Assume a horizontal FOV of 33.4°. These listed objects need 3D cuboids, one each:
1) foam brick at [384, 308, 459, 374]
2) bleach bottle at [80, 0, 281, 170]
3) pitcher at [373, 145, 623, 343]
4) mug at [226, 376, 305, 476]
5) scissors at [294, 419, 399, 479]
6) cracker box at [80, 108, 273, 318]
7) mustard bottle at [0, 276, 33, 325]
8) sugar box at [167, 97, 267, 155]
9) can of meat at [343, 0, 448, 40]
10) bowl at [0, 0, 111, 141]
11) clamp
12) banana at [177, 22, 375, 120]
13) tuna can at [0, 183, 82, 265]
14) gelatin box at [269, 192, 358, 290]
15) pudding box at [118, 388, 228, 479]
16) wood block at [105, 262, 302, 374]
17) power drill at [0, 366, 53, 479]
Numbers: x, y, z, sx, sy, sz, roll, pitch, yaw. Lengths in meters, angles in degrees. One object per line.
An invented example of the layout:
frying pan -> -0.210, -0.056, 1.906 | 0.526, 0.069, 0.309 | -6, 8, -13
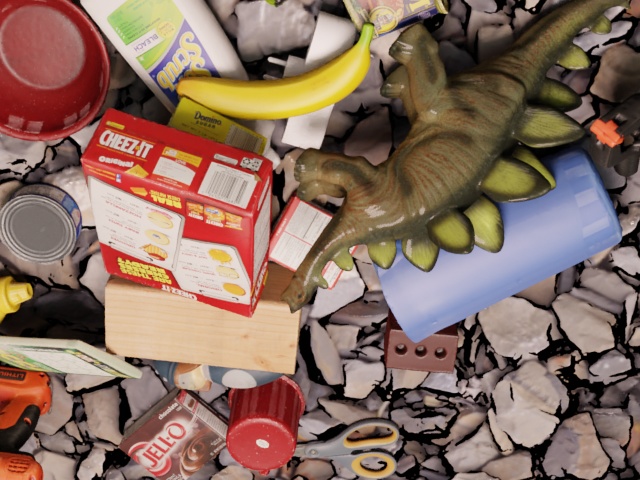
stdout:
foam brick -> 0.112, 0.111, 1.193 | 0.078, 0.051, 0.053 | 5, 119, 1
bleach bottle -> -0.117, -0.167, 1.047 | 0.103, 0.068, 0.250 | -31, 116, 18
pitcher -> 0.180, 0.004, 1.096 | 0.243, 0.149, 0.145 | -24, 100, 12
mug -> -0.066, 0.224, 1.250 | 0.093, 0.081, 0.117 | 3, 119, 1
scissors -> 0.006, 0.269, 1.308 | 0.202, 0.016, 0.096 | -18, 116, 13
cracker box -> -0.131, -0.021, 1.027 | 0.164, 0.072, 0.214 | 18, 151, 6
mustard bottle -> -0.415, 0.074, 1.201 | 0.192, 0.058, 0.096 | -12, 125, 9
sugar box -> -0.126, -0.066, 1.068 | 0.093, 0.048, 0.176 | 27, 151, -11
can of meat -> 0.062, -0.245, 0.995 | 0.084, 0.057, 0.102 | -20, 116, 17
bowl -> -0.281, -0.181, 1.052 | 0.162, 0.055, 0.162 | 2, 119, 3
clamp -> 0.305, -0.113, 1.011 | 0.039, 0.171, 0.120 | 37, 108, 21
banana -> -0.034, -0.148, 1.005 | 0.198, 0.037, 0.069 | -16, 112, 11
tuna can -> -0.303, -0.018, 1.157 | 0.086, 0.033, 0.086 | 2, 119, 3
gelatin box -> -0.007, 0.001, 1.143 | 0.089, 0.030, 0.073 | 28, 100, -12
pudding box -> -0.174, 0.238, 1.289 | 0.090, 0.039, 0.114 | 42, 113, -16
wood block -> -0.123, 0.076, 1.166 | 0.206, 0.090, 0.090 | 6, 119, 0
power drill -> -0.390, 0.218, 1.207 | 0.184, 0.187, 0.057 | 9, 121, -3
